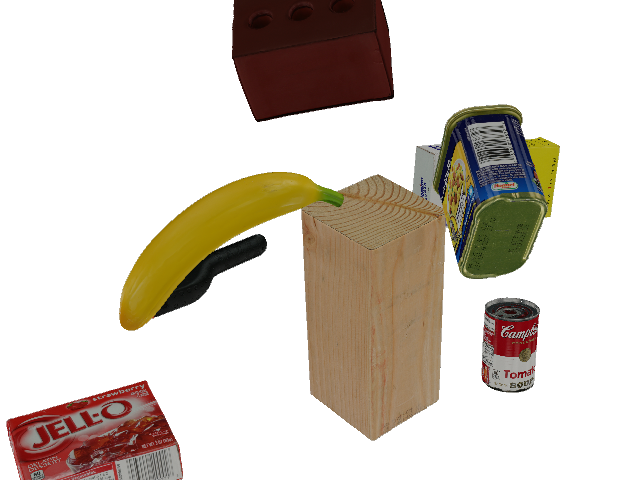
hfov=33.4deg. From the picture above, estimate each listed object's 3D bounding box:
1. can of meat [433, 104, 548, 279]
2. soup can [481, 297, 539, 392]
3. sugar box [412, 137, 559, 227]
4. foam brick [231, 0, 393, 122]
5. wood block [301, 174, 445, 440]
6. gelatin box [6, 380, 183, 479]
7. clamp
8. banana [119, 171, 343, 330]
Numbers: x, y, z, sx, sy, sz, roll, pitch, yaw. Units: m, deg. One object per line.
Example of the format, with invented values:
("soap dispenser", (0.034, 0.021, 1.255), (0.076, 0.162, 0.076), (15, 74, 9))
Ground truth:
("can of meat", (0.122, -0.033, 0.773), (0.057, 0.084, 0.102), (-5, -35, -7))
("soup can", (0.239, 0.132, 1.346), (0.068, 0.102, 0.068), (0, 20, 0))
("sugar box", (0.194, -0.068, 1.252), (0.176, 0.093, 0.048), (-8, 22, -27))
("foam brick", (-0.004, -0.104, 0.565), (0.078, 0.053, 0.051), (-9, -35, 11))
("wood block", (0.048, 0.060, 0.945), (0.090, 0.206, 0.091), (-25, 39, -31))
("gelatin box", (-0.134, 0.122, 0.627), (0.089, 0.030, 0.073), (-14, 27, -19))
("clamp", (-0.140, 0.033, 1.220), (0.120, 0.039, 0.171), (-2, 33, 25))
("banana", (-0.080, 0.001, 0.792), (0.198, 0.069, 0.037), (-30, 31, 8))
